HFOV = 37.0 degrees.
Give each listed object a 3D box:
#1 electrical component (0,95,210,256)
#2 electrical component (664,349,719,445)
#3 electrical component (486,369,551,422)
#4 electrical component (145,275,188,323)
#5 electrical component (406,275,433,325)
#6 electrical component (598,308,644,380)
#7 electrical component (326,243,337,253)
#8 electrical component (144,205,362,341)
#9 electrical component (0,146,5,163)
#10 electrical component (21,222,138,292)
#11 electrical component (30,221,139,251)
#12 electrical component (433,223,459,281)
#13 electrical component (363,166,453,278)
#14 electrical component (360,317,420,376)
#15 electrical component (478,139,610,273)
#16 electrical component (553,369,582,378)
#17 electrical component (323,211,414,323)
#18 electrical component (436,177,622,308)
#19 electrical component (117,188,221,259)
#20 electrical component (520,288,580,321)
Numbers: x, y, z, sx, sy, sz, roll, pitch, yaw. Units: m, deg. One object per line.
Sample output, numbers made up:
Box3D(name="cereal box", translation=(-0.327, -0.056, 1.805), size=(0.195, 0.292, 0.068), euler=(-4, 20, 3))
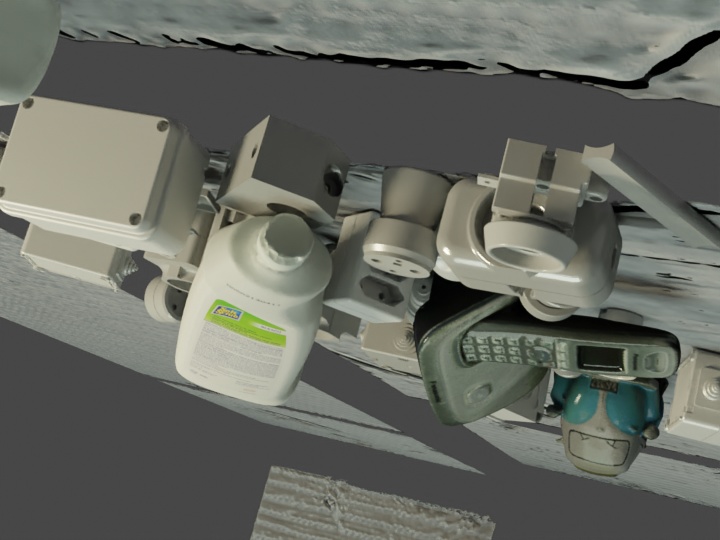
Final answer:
Box3D(name="electrical component", translation=(-0.161, -0.060, 0.669), size=(0.113, 0.078, 0.057), euler=(11, 169, 16))
Box3D(name="electrical component", translation=(0.293, 0.106, 0.882), size=(0.061, 0.061, 0.096), euler=(13, 167, 10))
Box3D(name="electrical component", translation=(0.118, 0.090, 0.979), size=(0.057, 0.078, 0.113), euler=(-2, 159, 44))
Box3D(name="electrical component", translation=(-0.177, 0.044, 1.181), size=(0.138, 0.052, 0.074), euler=(24, 164, -38))
Box3D(name="electrical component", translation=(0.054, 0.023, 0.856), size=(0.040, 0.040, 0.078), euler=(13, 167, 11))
Box3D(name="electrical component", translation=(0.195, 0.056, 0.821), size=(0.040, 0.046, 0.040), euler=(14, 167, 3))
Box3D(name="electrical component", translation=(0.002, 0.000, 0.821), size=(0.065, 0.044, 0.044), euler=(-2, 159, 39))
Box3D(name="electrical component", translation=(-0.080, 0.005, 0.888), size=(0.105, 0.060, 0.186), euler=(8, 165, 29))
Box3D(name="electrical component", translation=(-0.283, -0.075, 0.821), size=(0.062, 0.043, 0.043), euler=(15, 167, 3))
Box3D(name="electrical component", translation=(-0.240, -0.023, 0.951), size=(0.096, 0.061, 0.061), euler=(16, 167, -2))
Box3D(name="electrical component", translation=(-0.203, -0.054, 0.803), size=(0.089, 0.050, 0.055), euler=(16, 167, -4))
Box3D(name="electrical component", translation=(0.063, -0.014, 0.684), size=(0.043, 0.043, 0.062), euler=(13, 168, 11))
Box3D(name="electrical component", translation=(0.028, -0.028, 0.635), size=(0.045, 0.055, 0.045), euler=(14, 167, 3))
Box3D(name="electrical component", translation=(0.054, 0.072, 1.042), size=(0.100, 0.048, 0.099), euler=(11, 167, 17))
Box3D(name="electrical component", translation=(0.091, -0.031, 0.550), size=(0.066, 0.055, 0.048), euler=(13, 167, 9))
Box3D(name="electrical component", translation=(0.179, 0.071, 0.928), size=(0.035, 0.035, 0.061), euler=(10, 163, 22))
Box3D(name="electrical component", translation=(0.000, 0.000, 0.762), size=(0.047, 0.065, 0.077), euler=(22, 165, -27))
Box3D(name="electrical component", translation=(0.095, -0.017, 0.607), size=(0.095, 0.053, 0.059), euler=(10, 166, 22))
Box3D(name="electrical component", translation=(-0.143, -0.044, 0.746), size=(0.081, 0.063, 0.042), euler=(13, 166, 8))
Box3D(name="electrical component", translation=(0.128, 0.008, 0.696), size=(0.045, 0.045, 0.055), euler=(15, 167, 3))
